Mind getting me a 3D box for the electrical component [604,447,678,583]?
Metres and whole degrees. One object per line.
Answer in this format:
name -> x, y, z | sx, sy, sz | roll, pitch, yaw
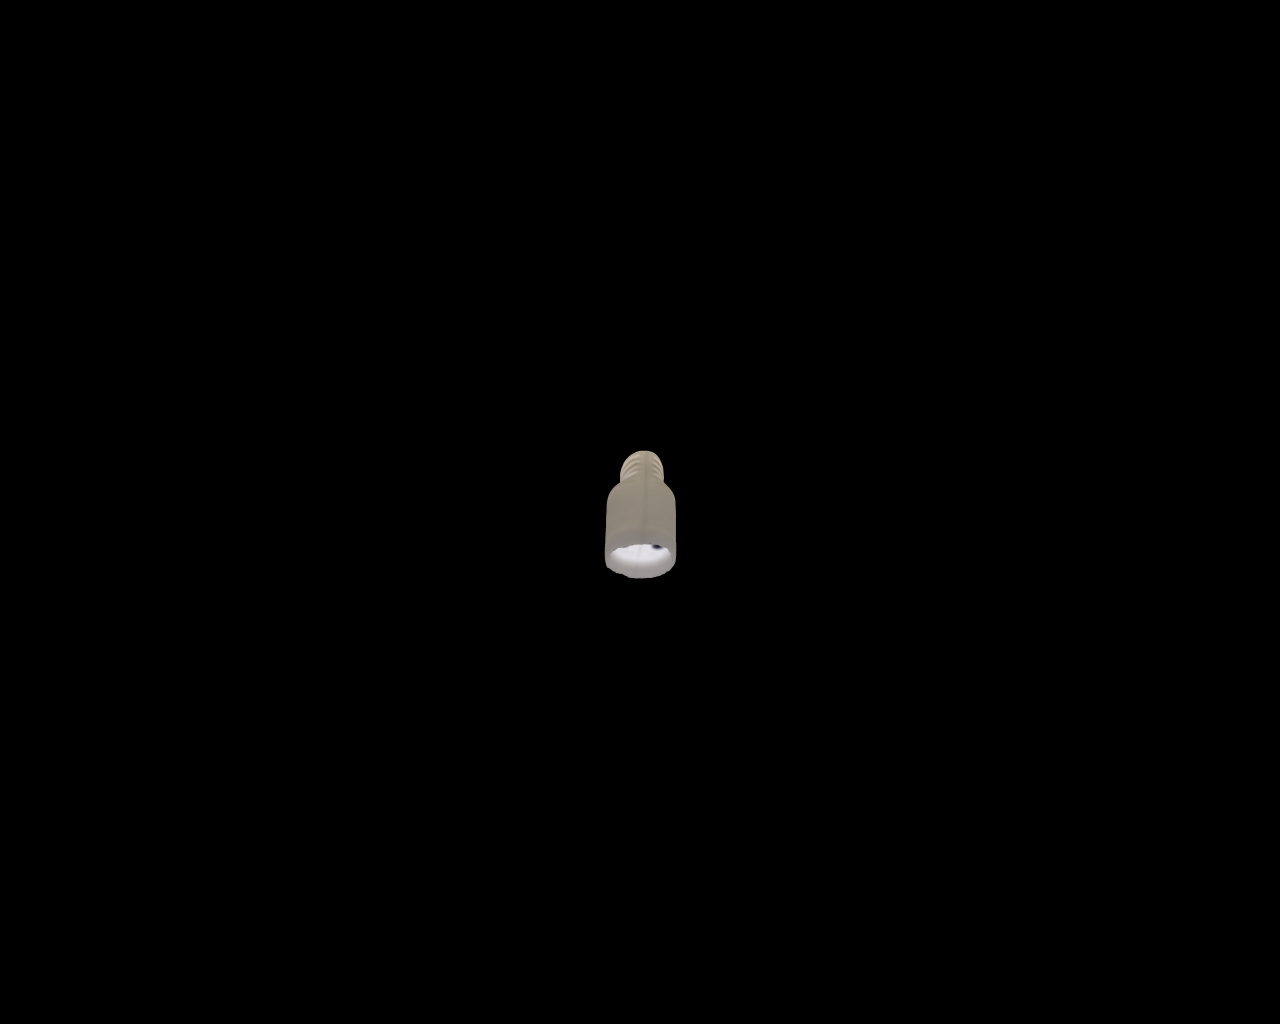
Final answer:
electrical component -> 0.001, -0.003, 0.650 | 0.043, 0.081, 0.043 | 0, -35, 0
